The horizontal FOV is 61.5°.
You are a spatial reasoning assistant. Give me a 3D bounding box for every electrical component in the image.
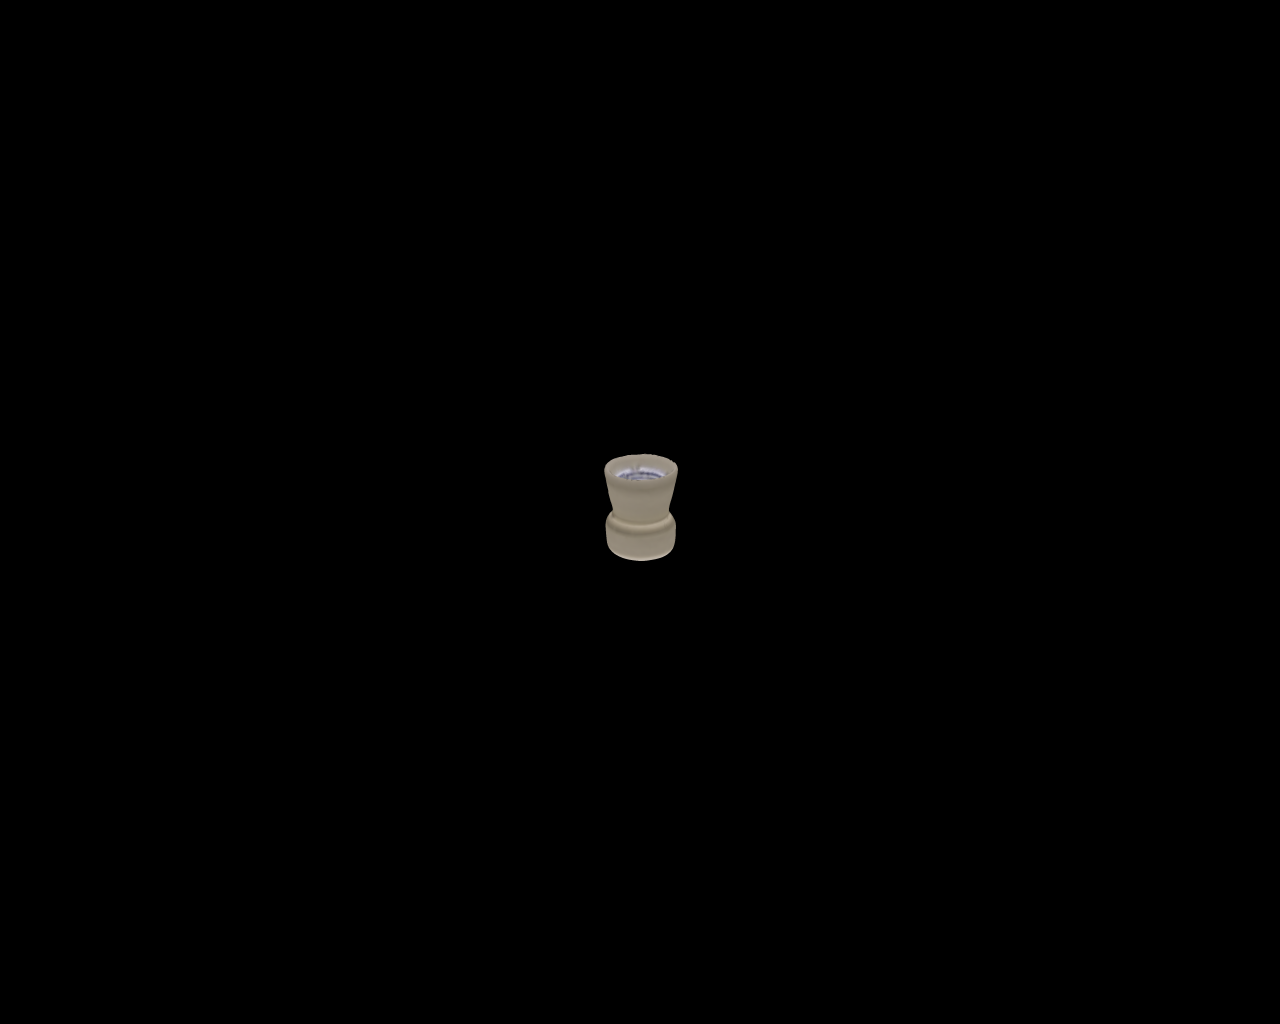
[{"bbox_3d":[0.001,-0.003,0.650,0.045,0.055,0.045,0,25,0],"label":"electrical component"}]
